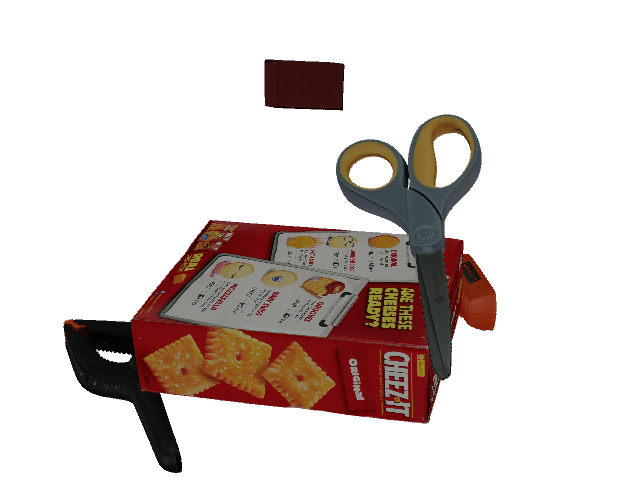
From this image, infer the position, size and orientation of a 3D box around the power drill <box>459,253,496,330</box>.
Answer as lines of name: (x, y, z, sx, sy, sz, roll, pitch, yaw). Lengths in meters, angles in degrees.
power drill: (0.090, 0.071, 1.155, 0.187, 0.057, 0.184, -5, 28, -9)

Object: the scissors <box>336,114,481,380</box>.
scissors: (0.042, -0.004, 0.597, 0.096, 0.016, 0.201, 0, 44, 20)

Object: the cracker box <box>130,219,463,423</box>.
cracker box: (-0.010, 0.056, 0.799, 0.214, 0.072, 0.164, 5, 28, 14)

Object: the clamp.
clamp: (-0.147, 0.118, 0.978, 0.210, 0.036, 0.164, 26, 38, 32)

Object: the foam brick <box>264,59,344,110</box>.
foam brick: (-0.018, -0.169, 1.163, 0.078, 0.051, 0.053, 0, 11, -17)
